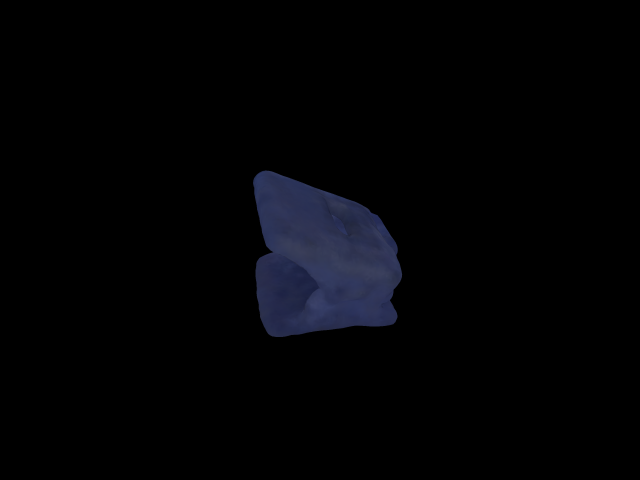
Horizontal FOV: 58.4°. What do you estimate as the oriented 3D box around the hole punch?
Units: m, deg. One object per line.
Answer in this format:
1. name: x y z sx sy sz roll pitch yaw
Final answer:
1. hole punch: 0.004 0.001 0.400 0.101 0.091 0.108 -6 32 -9
